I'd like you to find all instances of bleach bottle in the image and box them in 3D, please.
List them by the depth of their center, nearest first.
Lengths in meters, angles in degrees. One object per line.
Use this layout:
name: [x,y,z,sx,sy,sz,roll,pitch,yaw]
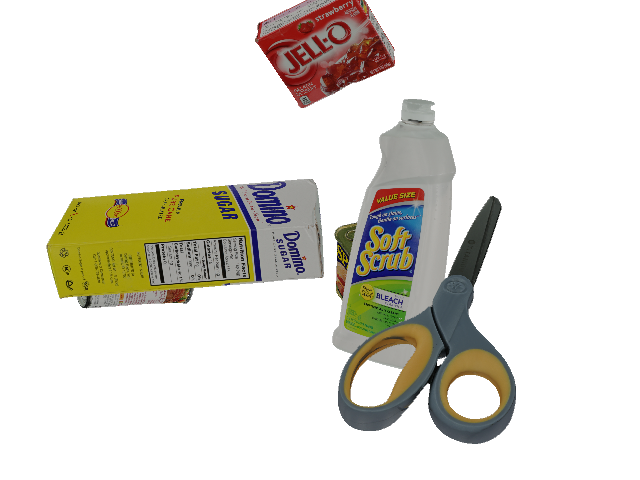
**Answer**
bleach bottle: [0.073,-0.009,1.017,0.103,0.251,0.067,15,20,32]

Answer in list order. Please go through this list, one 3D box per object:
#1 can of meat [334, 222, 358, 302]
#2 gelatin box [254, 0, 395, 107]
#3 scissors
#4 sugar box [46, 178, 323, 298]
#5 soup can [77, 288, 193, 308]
can of meat: [0.055,0.041,1.227,0.057,0.084,0.102,-13,38,-18]
gelatin box: [0.004,-0.154,0.845,0.089,0.073,0.030,-22,36,20]
scissors: [0.086,0.040,0.574,0.096,0.016,0.201,23,45,29]
sugar box: [-0.087,-0.004,0.724,0.176,0.048,0.093,-7,23,1]
soup can: [-0.180,0.030,1.025,0.102,0.068,0.069,-2,1,-24]
